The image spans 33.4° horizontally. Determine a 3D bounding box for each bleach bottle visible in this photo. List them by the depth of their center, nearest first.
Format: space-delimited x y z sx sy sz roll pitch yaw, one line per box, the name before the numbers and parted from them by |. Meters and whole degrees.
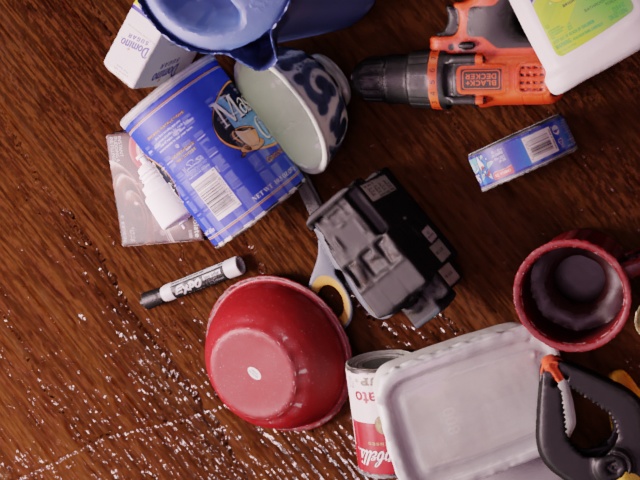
bleach bottle | 0.158 -0.242 0.800 0.103 0.068 0.251 -30 94 20

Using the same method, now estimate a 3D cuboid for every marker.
marker | -0.128 0.044 1.054 0.121 0.020 0.020 -21 93 24

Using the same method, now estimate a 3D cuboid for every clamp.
clamp | 0.235 0.193 0.886 0.164 0.036 0.210 -38 93 7

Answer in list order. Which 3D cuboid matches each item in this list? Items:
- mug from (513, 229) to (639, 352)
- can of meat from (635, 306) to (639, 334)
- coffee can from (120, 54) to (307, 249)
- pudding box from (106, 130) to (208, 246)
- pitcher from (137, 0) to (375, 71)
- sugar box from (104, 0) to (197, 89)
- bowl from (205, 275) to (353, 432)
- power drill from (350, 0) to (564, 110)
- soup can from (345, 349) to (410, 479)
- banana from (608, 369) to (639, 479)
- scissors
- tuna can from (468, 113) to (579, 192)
mug | 0.224 0.032 0.879 0.117 0.081 0.093 -28 90 24
can of meat | 0.297 0.032 0.849 0.057 0.083 0.102 29 110 13
coffee can | -0.094 -0.078 0.945 0.103 0.102 0.140 -35 96 24
pudding box | -0.152 -0.053 1.031 0.090 0.039 0.113 -4 101 21
pitcher | -0.038 -0.227 0.838 0.145 0.242 0.149 24 109 15
sugar box | -0.120 -0.221 0.953 0.048 0.093 0.176 40 112 10
bowl | -0.051 0.118 1.011 0.162 0.055 0.162 8 109 24
power drill | 0.112 -0.202 0.888 0.185 0.057 0.188 2 105 17
soup can | 0.062 0.158 0.978 0.069 0.068 0.102 -4 99 22
banana | 0.258 0.212 0.929 0.070 0.037 0.198 17 107 14
scissors | -0.007 0.001 0.999 0.096 0.016 0.202 -43 84 24
tuna can | 0.166 -0.072 0.878 0.086 0.086 0.034 -24 91 24
